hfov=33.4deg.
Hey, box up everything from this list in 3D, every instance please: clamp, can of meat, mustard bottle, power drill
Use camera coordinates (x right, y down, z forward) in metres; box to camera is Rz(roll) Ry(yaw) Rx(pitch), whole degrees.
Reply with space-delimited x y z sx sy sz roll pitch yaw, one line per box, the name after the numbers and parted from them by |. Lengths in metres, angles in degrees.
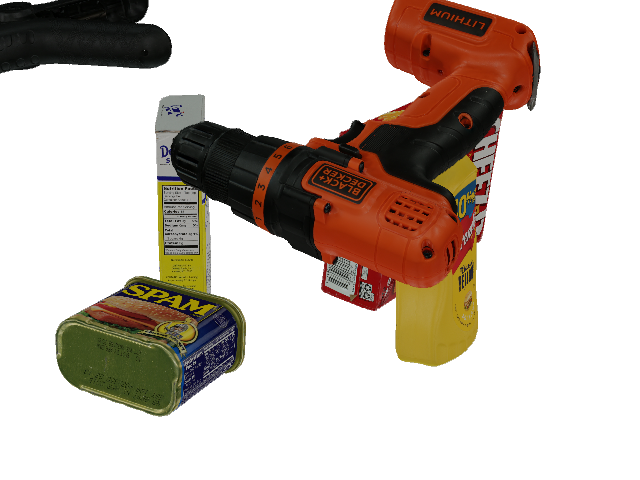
-0.175 -0.127 0.644 0.171 0.039 0.120 -3 22 -6 | clamp
-0.115 0.070 0.721 0.102 0.057 0.083 13 22 23 | can of meat
0.090 -0.007 0.822 0.058 0.192 0.096 8 22 28 | mustard bottle
0.029 -0.068 0.625 0.185 0.187 0.057 24 -32 25 | power drill

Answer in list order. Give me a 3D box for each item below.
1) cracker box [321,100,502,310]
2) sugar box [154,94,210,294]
0.094 -0.046 1.035 0.072 0.164 0.213 22 30 29 | cracker box
-0.120 -0.030 0.930 0.048 0.176 0.093 -3 26 -4 | sugar box
